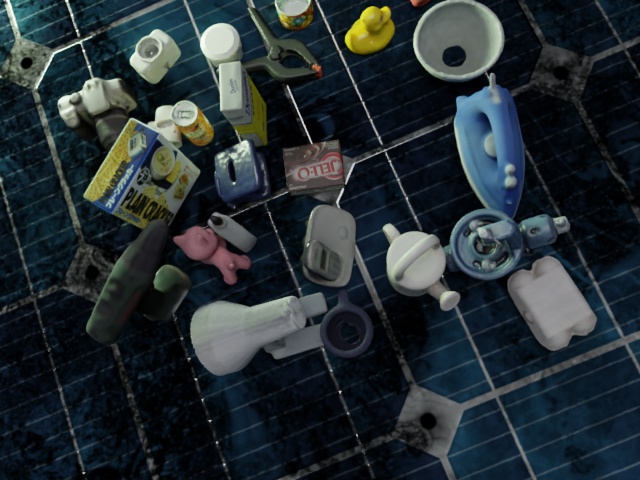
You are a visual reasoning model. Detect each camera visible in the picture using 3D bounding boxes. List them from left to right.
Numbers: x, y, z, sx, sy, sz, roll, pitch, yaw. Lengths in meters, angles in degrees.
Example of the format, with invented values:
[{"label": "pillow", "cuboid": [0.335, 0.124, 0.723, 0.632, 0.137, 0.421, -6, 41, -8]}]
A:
[{"label": "camera", "cuboid": [-0.436, -0.241, 1.145, 0.143, 0.101, 0.137, -22, 77, 2]}]

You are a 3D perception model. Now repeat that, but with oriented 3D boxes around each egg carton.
[{"label": "egg carton", "cuboid": [0.400, 0.110, 0.997, 0.107, 0.069, 0.150, -31, 77, 0]}]

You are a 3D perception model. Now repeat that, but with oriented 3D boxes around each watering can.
[{"label": "watering can", "cuboid": [0.169, 0.041, 0.973, 0.172, 0.194, 0.101, 29, 84, 11]}]

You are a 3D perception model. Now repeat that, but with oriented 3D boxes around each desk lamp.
[{"label": "desk lamp", "cuboid": [-0.091, 0.147, 0.972, 0.203, 0.213, 0.118, -18, 77, 3]}]

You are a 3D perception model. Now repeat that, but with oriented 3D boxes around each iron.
[{"label": "iron", "cuboid": [0.320, -0.162, 1.022, 0.118, 0.141, 0.258, -11, 78, 5]}]

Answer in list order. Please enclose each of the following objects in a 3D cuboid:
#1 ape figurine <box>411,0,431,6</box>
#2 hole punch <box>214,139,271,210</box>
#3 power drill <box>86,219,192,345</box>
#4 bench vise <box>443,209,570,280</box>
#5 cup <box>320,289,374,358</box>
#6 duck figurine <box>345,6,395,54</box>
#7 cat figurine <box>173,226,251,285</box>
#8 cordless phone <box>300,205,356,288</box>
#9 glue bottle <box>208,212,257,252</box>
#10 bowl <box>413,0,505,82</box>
[{"label": "ape figurine", "cuboid": [0.196, -0.510, 1.128, 0.076, 0.092, 0.078, 1, 79, 7]}, {"label": "hole punch", "cuboid": [-0.154, -0.125, 1.095, 0.101, 0.091, 0.108, -14, 78, 4]}, {"label": "power drill", "cuboid": [-0.307, 0.079, 1.013, 0.075, 0.208, 0.230, 30, 84, 12]}, {"label": "bench vise", "cuboid": [0.310, -0.016, 0.955, 0.207, 0.220, 0.121, -33, 77, 0]}, {"label": "cup", "cuboid": [0.048, 0.150, 1.017, 0.091, 0.095, 0.118, -8, 78, 5]}, {"label": "duck figurine", "cuboid": [0.097, -0.420, 1.125, 0.104, 0.086, 0.077, -28, 77, 1]}, {"label": "cat figurine", "cuboid": [-0.201, 0.021, 1.058, 0.127, 0.118, 0.067, 35, 85, 12]}, {"label": "cordless phone", "cuboid": [0.009, 0.004, 1.003, 0.094, 0.185, 0.147, 3, 79, 7]}, {"label": "glue bottle", "cuboid": [-0.168, -0.021, 1.034, 0.078, 0.173, 0.037, 31, 84, 12]}, {"label": "bowl", "cuboid": [0.264, -0.371, 1.103, 0.167, 0.075, 0.167, -1, 79, 6]}]
